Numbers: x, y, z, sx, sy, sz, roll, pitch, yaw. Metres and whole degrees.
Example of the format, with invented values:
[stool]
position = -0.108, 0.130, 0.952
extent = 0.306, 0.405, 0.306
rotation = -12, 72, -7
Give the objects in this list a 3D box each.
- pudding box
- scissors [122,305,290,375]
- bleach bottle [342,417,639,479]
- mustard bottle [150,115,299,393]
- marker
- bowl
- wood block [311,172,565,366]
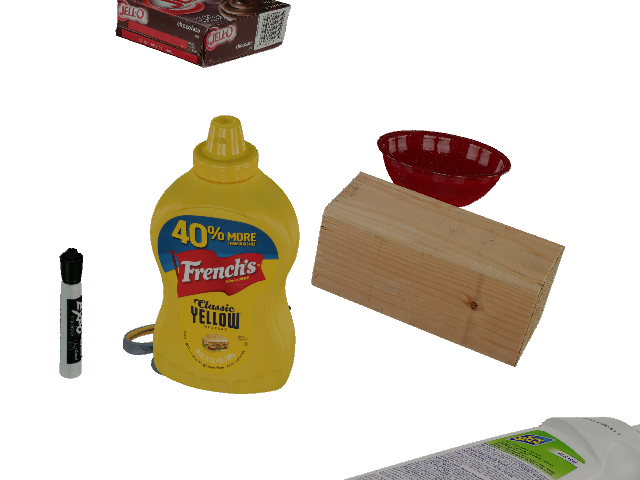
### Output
[pudding box]
position = -0.092, -0.175, 0.846
extent = 0.090, 0.039, 0.113
rotation = 24, 28, 25
[scissors]
position = -0.110, 0.106, 1.149
extent = 0.201, 0.016, 0.096
rotation = -6, 30, -22
[bleach bottle]
position = 0.110, 0.149, 0.593
extent = 0.250, 0.068, 0.103
rotation = -10, 21, -32
[mustard bottle]
position = -0.062, 0.009, 0.700
extent = 0.096, 0.192, 0.058
rotation = 8, 30, 8
[marker]
position = -0.211, 0.062, 0.902
extent = 0.020, 0.121, 0.020
rotation = 6, 27, -3
[bowl]
position = 0.143, -0.082, 1.281
extent = 0.162, 0.055, 0.162
rotation = 7, 23, -3
[wood block]
position = 0.106, 0.024, 0.992
extent = 0.206, 0.091, 0.090
rotation = 22, 36, 17
